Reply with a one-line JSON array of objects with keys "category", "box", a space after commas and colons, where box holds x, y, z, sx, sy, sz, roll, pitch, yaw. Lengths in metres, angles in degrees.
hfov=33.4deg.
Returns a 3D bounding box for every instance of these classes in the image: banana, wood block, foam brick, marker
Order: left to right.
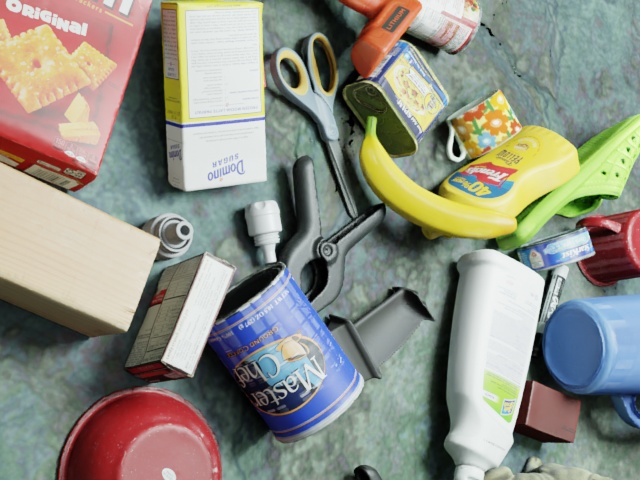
[{"category": "wood block", "box": [-0.254, 0.002, 0.907, 0.205, 0.090, 0.090, 28, 69, -26]}, {"category": "banana", "box": [0.112, -0.049, 1.128, 0.198, 0.037, 0.070, 36, 97, 1]}, {"category": "foam brick", "box": [0.249, 0.197, 1.215, 0.078, 0.051, 0.053, 25, 70, -27]}, {"category": "marker", "box": [0.271, 0.085, 1.268, 0.020, 0.020, 0.121, 32, 66, -24]}]

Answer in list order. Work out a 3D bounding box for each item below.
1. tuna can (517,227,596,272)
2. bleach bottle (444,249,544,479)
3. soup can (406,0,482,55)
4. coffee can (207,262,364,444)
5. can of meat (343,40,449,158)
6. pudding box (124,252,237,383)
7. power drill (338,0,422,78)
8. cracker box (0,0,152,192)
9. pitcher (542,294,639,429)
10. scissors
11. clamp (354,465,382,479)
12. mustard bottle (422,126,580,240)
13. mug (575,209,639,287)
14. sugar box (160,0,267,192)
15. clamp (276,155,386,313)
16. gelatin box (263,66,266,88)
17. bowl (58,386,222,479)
[{"category": "tuna can", "box": [0.274, 0.012, 1.242, 0.085, 0.086, 0.034, -17, 90, -33]}, {"category": "bleach bottle", "box": [0.177, 0.143, 1.161, 0.102, 0.068, 0.250, 27, 65, -26]}, {"category": "soup can", "box": [0.122, -0.259, 1.204, 0.102, 0.069, 0.068, 19, 72, -28]}, {"category": "coffee can", "box": [-0.038, 0.107, 1.018, 0.102, 0.103, 0.140, -41, 103, -31]}, {"category": "can of meat", "box": [0.085, -0.156, 1.166, 0.102, 0.058, 0.083, 52, 57, -23]}, {"category": "pudding box", "box": [-0.128, 0.073, 0.974, 0.039, 0.090, 0.113, 29, 67, -25]}, {"category": "power drill", "box": [0.001, -0.255, 1.104, 0.187, 0.057, 0.184, 40, 56, -3]}, {"category": "cracker box", "box": [-0.251, -0.173, 0.951, 0.164, 0.072, 0.213, 24, 69, -27]}, {"category": "pitcher", "box": [0.382, 0.134, 1.257, 0.242, 0.145, 0.149, 2, 47, -34]}, {"category": "scissors", "box": [-0.006, -0.121, 1.126, 0.096, 0.016, 0.202, -2, 84, -39]}, {"category": "clamp", "box": [0.086, 0.349, 1.094, 0.209, 0.036, 0.164, 36, 65, -23]}, {"category": "mustard bottle", "box": [0.191, -0.057, 1.193, 0.191, 0.096, 0.058, -34, 129, -19]}, {"category": "mug", "box": [0.365, 0.002, 1.304, 0.117, 0.082, 0.093, 31, 67, -24]}, {"category": "sugar box", "box": [-0.101, -0.140, 1.024, 0.093, 0.048, 0.176, -9, 109, -31]}, {"category": "clamp", "box": [-0.007, 0.001, 1.094, 0.120, 0.039, 0.171, 36, 65, -20]}, {"category": "gelatin box", "box": [-0.101, -0.186, 1.073, 0.089, 0.030, 0.073, -3, 82, -32]}, {"category": "bowl", "box": [-0.149, 0.212, 0.958, 0.161, 0.055, 0.162, 6, 78, -32]}]
